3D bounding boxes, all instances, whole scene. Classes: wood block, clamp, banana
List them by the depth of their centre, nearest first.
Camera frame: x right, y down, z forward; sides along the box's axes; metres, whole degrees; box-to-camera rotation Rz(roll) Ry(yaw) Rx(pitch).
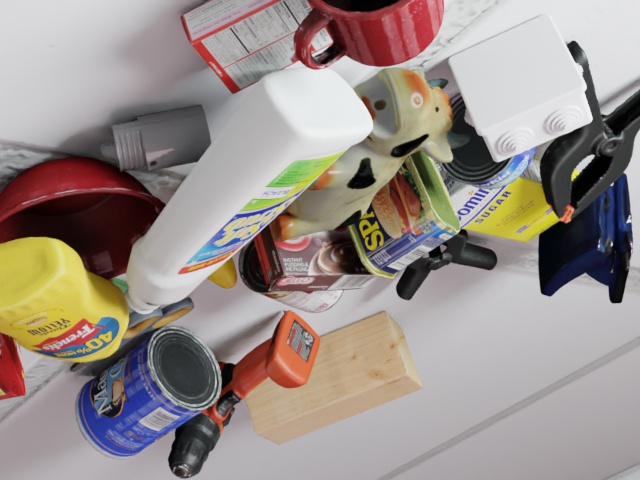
[{"bbox_3d":[-0.094,-0.009,0.957,0.069,0.037,0.198,27,150,0],"label":"banana"},{"bbox_3d":[0.269,-0.102,0.985,0.164,0.036,0.210,-9,138,-19],"label":"clamp"},{"bbox_3d":[0.118,0.018,1.167,0.120,0.039,0.171,-30,148,13],"label":"clamp"},{"bbox_3d":[0.013,0.178,1.358,0.206,0.090,0.090,-23,154,10],"label":"wood block"}]

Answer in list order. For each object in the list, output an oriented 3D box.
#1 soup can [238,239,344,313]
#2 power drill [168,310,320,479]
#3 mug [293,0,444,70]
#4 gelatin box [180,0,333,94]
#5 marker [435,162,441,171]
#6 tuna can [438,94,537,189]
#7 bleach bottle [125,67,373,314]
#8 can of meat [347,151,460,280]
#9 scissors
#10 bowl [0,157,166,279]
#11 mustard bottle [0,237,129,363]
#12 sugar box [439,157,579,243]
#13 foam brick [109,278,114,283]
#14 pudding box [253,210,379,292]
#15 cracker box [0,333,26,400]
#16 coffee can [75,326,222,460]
[{"bbox_3d":[-0.026,0.031,1.066,0.069,0.068,0.102,-28,153,21],"label":"soup can"},{"bbox_3d":[-0.090,0.173,1.218,0.188,0.184,0.057,-36,109,28],"label":"power drill"},{"bbox_3d":[0.029,-0.156,0.692,0.117,0.093,0.081,-48,159,-5],"label":"mug"},{"bbox_3d":[-0.041,-0.148,0.743,0.089,0.030,0.073,-25,153,10],"label":"gelatin box"},{"bbox_3d":[0.104,-0.070,1.003,0.121,0.020,0.020,-33,151,29],"label":"marker"},{"bbox_3d":[0.143,-0.087,0.917,0.086,0.086,0.033,-34,151,30],"label":"tuna can"},{"bbox_3d":[-0.072,-0.025,0.827,0.102,0.068,0.251,-16,156,-52],"label":"bleach bottle"},{"bbox_3d":[0.071,-0.029,0.971,0.084,0.102,0.057,-34,151,26],"label":"can of meat"},{"bbox_3d":[-0.201,0.102,1.152,0.096,0.016,0.202,-18,169,-33],"label":"scissors"},{"bbox_3d":[-0.203,-0.020,0.866,0.162,0.055,0.162,-14,154,-7],"label":"bowl"},{"bbox_3d":[-0.214,0.060,0.886,0.096,0.058,0.191,-21,155,6],"label":"mustard bottle"},{"bbox_3d":[0.182,-0.046,1.070,0.175,0.048,0.093,7,144,-43],"label":"sugar box"},{"bbox_3d":[-0.228,0.035,0.964,0.078,0.053,0.051,-10,153,-14],"label":"foam brick"},{"bbox_3d":[-0.006,0.001,0.994,0.113,0.090,0.039,2,149,-36],"label":"pudding box"},{"bbox_3d":[-0.392,0.110,0.987,0.213,0.072,0.164,-11,153,-13],"label":"cracker box"},{"bbox_3d":[-0.194,0.173,1.201,0.141,0.103,0.102,-36,149,33],"label":"coffee can"}]
